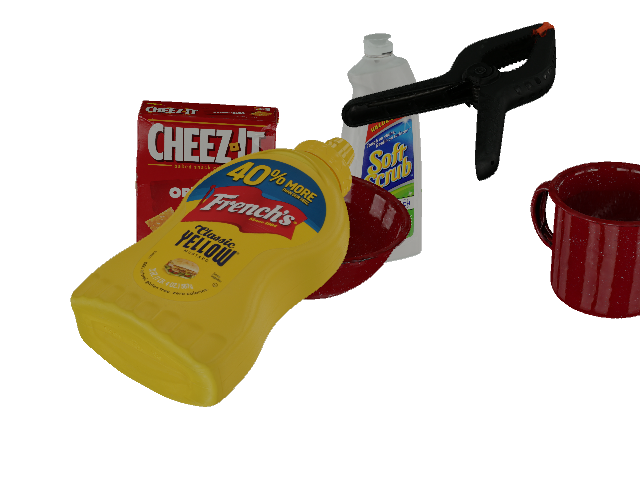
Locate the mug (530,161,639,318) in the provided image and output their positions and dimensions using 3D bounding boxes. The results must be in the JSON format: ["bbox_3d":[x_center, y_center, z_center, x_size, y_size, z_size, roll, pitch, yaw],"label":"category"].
[{"bbox_3d":[0.197,-0.003,0.757,0.093,0.081,0.117,-27,38,-35],"label":"mug"}]

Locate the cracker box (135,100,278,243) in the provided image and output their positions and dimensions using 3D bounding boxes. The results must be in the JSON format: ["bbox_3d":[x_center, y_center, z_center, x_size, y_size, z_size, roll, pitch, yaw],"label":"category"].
[{"bbox_3d":[-0.137,-0.053,1.281,0.164,0.214,0.072,2,22,-4],"label":"cracker box"}]

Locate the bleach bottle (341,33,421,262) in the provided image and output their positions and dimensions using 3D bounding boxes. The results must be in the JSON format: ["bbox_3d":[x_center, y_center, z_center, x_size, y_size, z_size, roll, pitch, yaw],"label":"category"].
[{"bbox_3d":[0.060,-0.101,1.180,0.102,0.251,0.068,-10,24,-13],"label":"bleach bottle"}]

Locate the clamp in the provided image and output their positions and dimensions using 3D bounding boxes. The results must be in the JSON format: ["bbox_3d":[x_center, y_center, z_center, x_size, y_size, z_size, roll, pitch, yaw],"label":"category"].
[{"bbox_3d":[0.146,-0.128,0.935,0.209,0.036,0.165,-32,44,-23],"label":"clamp"}]

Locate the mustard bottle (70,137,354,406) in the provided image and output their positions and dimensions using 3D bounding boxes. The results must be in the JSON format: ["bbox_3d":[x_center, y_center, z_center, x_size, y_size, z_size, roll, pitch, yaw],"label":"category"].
[{"bbox_3d":[-0.039,0.001,0.589,0.096,0.058,0.191,22,49,27],"label":"mustard bottle"}]

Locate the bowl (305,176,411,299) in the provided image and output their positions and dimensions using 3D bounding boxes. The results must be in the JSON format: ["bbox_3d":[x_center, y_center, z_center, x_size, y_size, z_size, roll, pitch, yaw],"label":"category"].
[{"bbox_3d":[-0.012,0.000,0.834,0.162,0.055,0.162,4,28,-3],"label":"bowl"}]
